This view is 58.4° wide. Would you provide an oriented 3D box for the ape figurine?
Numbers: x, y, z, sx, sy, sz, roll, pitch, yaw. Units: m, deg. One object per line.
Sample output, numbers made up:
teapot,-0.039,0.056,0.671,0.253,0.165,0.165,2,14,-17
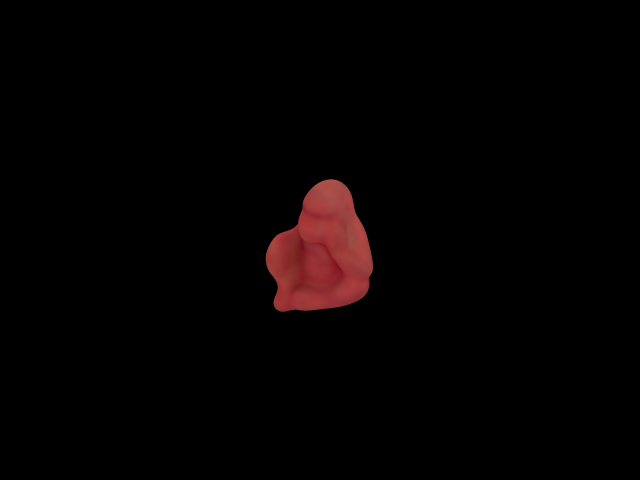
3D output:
ape figurine,0.004,0.001,0.400,0.077,0.092,0.076,24,38,35
